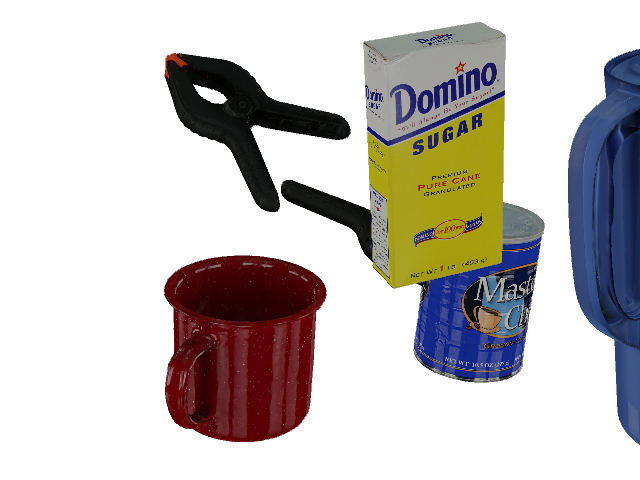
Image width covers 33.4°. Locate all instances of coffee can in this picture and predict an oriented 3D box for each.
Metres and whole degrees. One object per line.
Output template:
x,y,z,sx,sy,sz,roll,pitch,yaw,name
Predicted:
0.143,0.044,0.974,0.103,0.140,0.103,4,21,-2,coffee can

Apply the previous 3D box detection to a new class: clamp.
-0.060,-0.112,0.936,0.120,0.171,0.039,-37,-14,-35,clamp
0.061,-0.022,1.254,0.164,0.036,0.210,-14,51,-28,clamp

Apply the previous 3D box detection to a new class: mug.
-0.050,0.068,0.616,0.093,0.081,0.117,13,25,23,mug

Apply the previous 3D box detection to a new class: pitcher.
0.225,0.010,0.630,0.149,0.243,0.144,2,22,16,pitcher

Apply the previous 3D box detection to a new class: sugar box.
0.083,-0.059,0.761,0.093,0.176,0.048,-13,30,-16,sugar box
